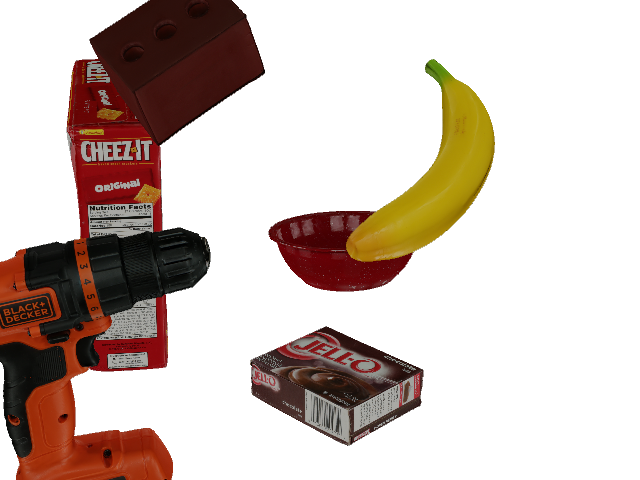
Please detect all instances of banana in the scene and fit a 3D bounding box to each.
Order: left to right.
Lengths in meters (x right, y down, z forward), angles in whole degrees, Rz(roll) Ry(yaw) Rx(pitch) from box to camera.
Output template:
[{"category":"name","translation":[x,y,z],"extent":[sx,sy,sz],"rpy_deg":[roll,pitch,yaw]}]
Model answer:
[{"category":"banana","translation":[0.078,-0.047,0.726],"extent":[0.070,0.197,0.037],"rpy_deg":[17,-41,10]}]

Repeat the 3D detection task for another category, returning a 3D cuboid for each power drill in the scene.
[{"category":"power drill","translation":[-0.151,0.086,0.707],"extent":[0.184,0.187,0.057],"rpy_deg":[-12,26,-6]}]

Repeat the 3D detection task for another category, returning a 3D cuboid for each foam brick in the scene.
[{"category":"foam brick","translation":[-0.081,-0.104,0.606],"extent":[0.078,0.053,0.051],"rpy_deg":[-36,-29,-9]}]

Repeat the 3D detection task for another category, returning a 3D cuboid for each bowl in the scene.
[{"category":"bowl","translation":[0.028,0.013,1.098],"extent":[0.162,0.055,0.162],"rpy_deg":[-2,15,0]}]

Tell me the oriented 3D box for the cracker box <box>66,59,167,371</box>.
[{"category":"cracker box","translation":[-0.168,-0.024,0.880],"extent":[0.072,0.214,0.164],"rpy_deg":[-3,27,-11]}]

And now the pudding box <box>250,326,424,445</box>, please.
[{"category":"pudding box","translation":[0.013,0.115,0.863],"extent":[0.114,0.039,0.089],"rpy_deg":[23,32,39]}]
